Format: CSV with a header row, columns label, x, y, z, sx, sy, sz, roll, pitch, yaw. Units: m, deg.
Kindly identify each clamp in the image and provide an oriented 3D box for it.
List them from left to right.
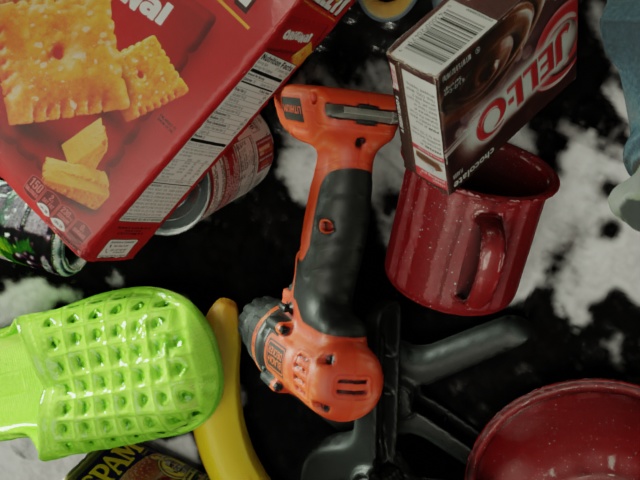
label,x,y,z,sx,sy,sz,roll,pitch,yaw
clamp,0.049,0.158,0.673,0.165,0.036,0.210,46,132,19
clamp,0.061,0.107,0.703,0.172,0.039,0.120,-2,104,22

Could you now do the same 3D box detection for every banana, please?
label,x,y,z,sx,sy,sz,roll,pitch,yaw
banana,-0.055,0.139,0.762,0.069,0.037,0.198,-23,101,2

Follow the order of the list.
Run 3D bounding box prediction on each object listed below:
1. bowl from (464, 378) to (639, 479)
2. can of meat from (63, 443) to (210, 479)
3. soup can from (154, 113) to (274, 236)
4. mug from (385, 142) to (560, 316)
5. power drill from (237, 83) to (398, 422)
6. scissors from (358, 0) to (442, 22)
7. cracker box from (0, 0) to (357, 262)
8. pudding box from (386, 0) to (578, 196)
label,x,y,z,sx,sy,sz,roll,pitch,yaw
bowl,0.169,0.168,0.653,0.162,0.055,0.162,3,112,8
can of meat,-0.136,0.192,0.772,0.084,0.102,0.057,23,114,10
soup can,-0.077,-0.049,0.668,0.069,0.102,0.068,7,110,19
mug,0.086,-0.003,0.617,0.093,0.117,0.081,6,118,-10
power drill,-0.004,0.001,0.648,0.057,0.185,0.188,2,97,-21
scissors,0.055,-0.212,0.611,0.096,0.016,0.202,-6,105,22
cracker box,-0.104,-0.119,0.574,0.164,0.072,0.214,45,103,11
pudding box,0.088,-0.092,0.557,0.039,0.113,0.090,37,158,33
